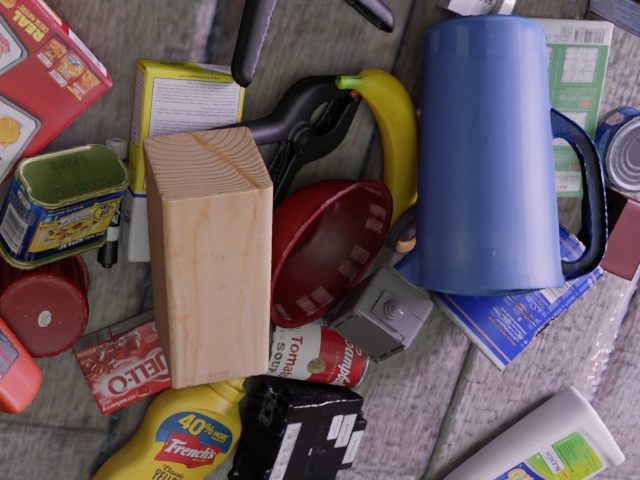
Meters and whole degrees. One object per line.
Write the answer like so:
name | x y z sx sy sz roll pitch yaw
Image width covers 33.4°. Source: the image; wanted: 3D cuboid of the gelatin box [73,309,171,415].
gelatin box | -0.180 0.115 1.014 0.089 0.030 0.073 -22 115 -7

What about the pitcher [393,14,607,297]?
pitcher | 0.158 -0.071 0.950 0.148 0.145 0.243 1 88 -43

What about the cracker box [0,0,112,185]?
cracker box | -0.303 -0.122 0.865 0.214 0.072 0.164 -41 115 3

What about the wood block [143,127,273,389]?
wood block | -0.094 0.018 0.905 0.090 0.091 0.206 -8 130 -14

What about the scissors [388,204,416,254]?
scissors | 0.131 -0.053 1.025 0.096 0.016 0.202 7 119 -45

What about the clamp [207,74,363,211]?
clamp | -0.031 -0.097 0.949 0.171 0.039 0.120 -50 142 -12

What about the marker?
marker | -0.187 -0.032 0.962 0.020 0.020 0.121 2 109 -17

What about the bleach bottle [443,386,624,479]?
bleach bottle | 0.202 0.270 1.171 0.251 0.068 0.102 -36 116 2

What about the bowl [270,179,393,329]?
bowl | -0.006 0.001 0.979 0.161 0.055 0.162 -37 149 -27

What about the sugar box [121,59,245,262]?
sugar box | -0.123 -0.068 0.952 0.093 0.048 0.176 2 113 -22

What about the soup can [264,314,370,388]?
soup can | -0.010 0.104 1.039 0.102 0.068 0.068 11 107 -19

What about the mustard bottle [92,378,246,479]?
mustard bottle | -0.133 0.194 1.043 0.096 0.058 0.192 34 97 -29

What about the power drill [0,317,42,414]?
power drill | -0.334 0.128 0.915 0.188 0.057 0.184 -17 120 25

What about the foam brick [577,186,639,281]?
foam brick | 0.306 -0.007 1.099 0.051 0.053 0.078 18 103 -22

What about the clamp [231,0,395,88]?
clamp | -0.018 -0.249 0.912 0.164 0.036 0.210 -18 107 -26

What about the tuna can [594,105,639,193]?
tuna can | 0.318 -0.091 1.081 0.086 0.034 0.086 -6 112 -15

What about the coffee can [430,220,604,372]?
coffee can | 0.194 0.046 1.058 0.140 0.103 0.102 -44 116 3

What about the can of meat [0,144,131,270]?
can of meat | -0.217 -0.030 0.897 0.101 0.057 0.084 -20 156 -42

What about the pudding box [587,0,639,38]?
pudding box | 0.312 -0.222 0.985 0.090 0.113 0.039 -12 117 -12

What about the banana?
banana | 0.064 -0.088 0.994 0.069 0.037 0.198 -28 129 -9

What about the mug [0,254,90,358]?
mug | -0.259 0.055 0.939 0.117 0.081 0.093 -11 113 -13
